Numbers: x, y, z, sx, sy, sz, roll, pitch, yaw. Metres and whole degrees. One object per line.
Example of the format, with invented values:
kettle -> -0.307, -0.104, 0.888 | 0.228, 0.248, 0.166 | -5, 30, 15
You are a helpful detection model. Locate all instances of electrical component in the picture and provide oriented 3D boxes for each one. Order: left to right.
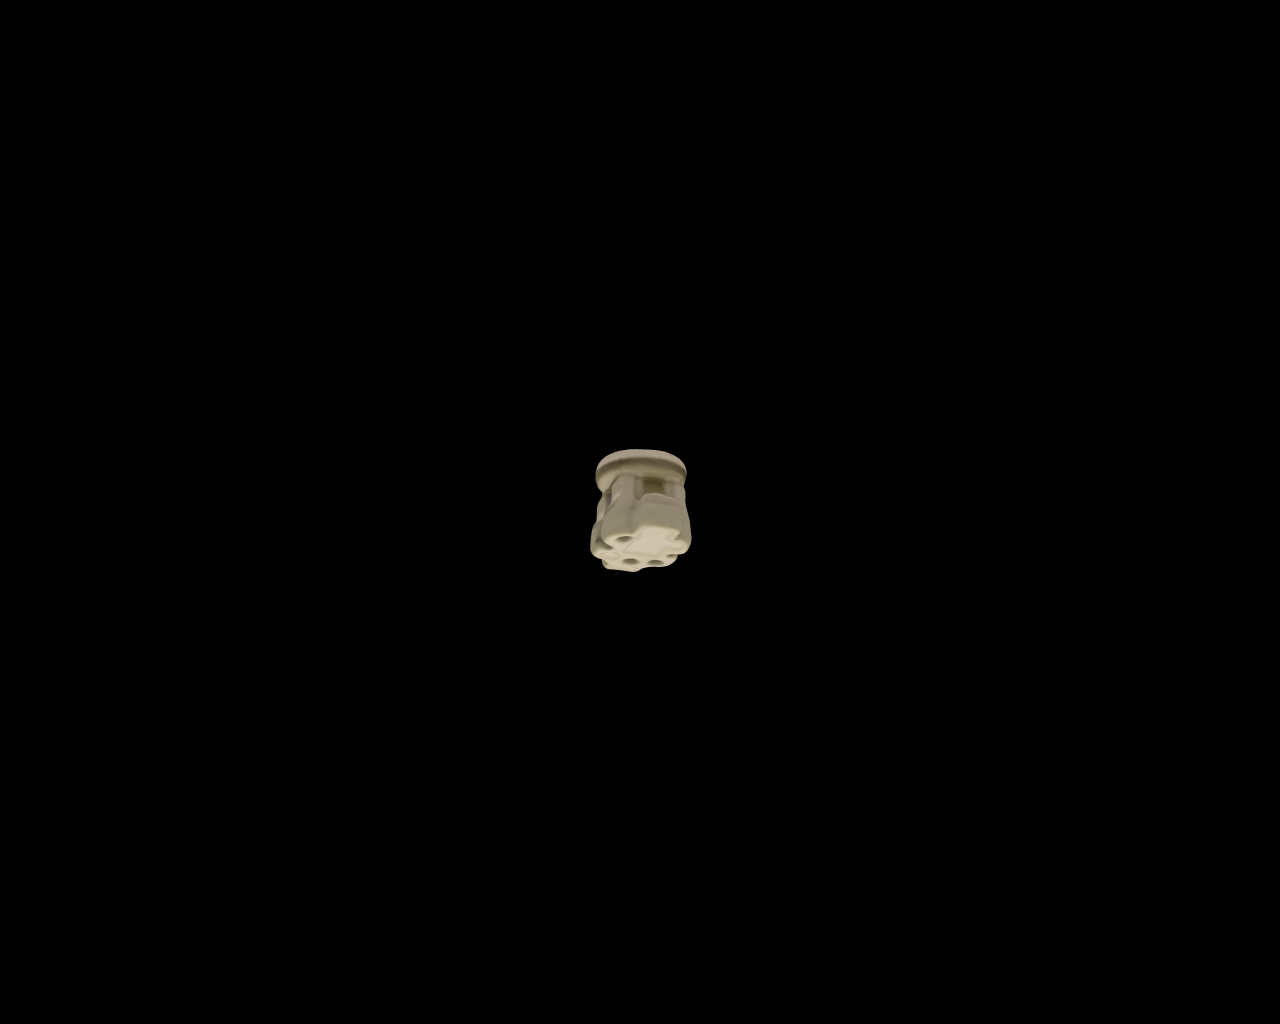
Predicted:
electrical component -> 0.001, -0.003, 0.650 | 0.058, 0.057, 0.078 | 8, -26, -18
